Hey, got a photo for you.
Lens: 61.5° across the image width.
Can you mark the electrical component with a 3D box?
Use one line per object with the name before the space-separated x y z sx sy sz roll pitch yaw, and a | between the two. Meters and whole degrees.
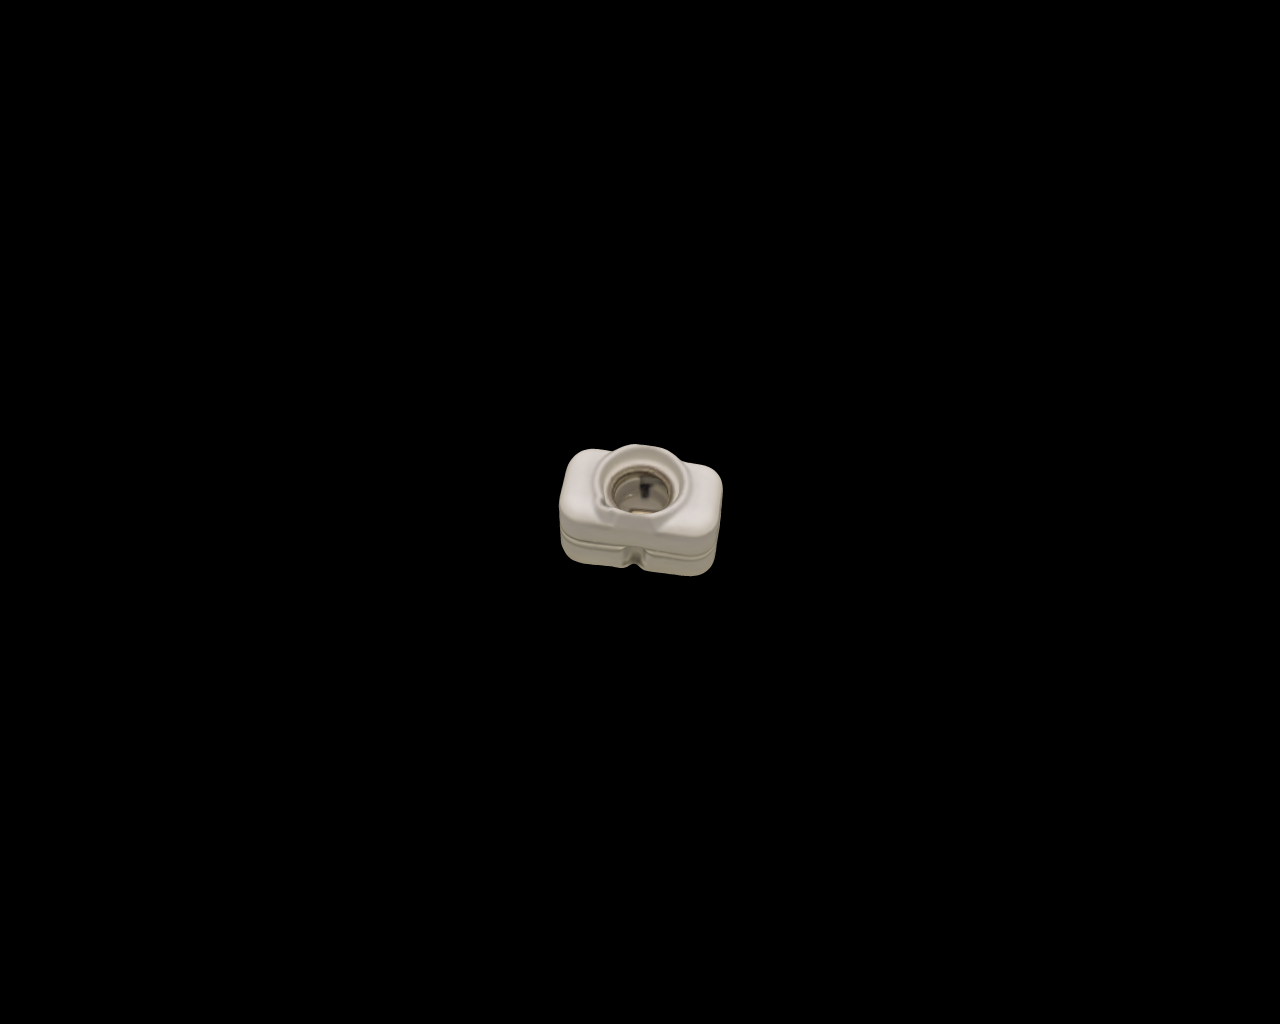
electrical component | 0.001 -0.003 0.650 0.095 0.054 0.059 8 -33 5
